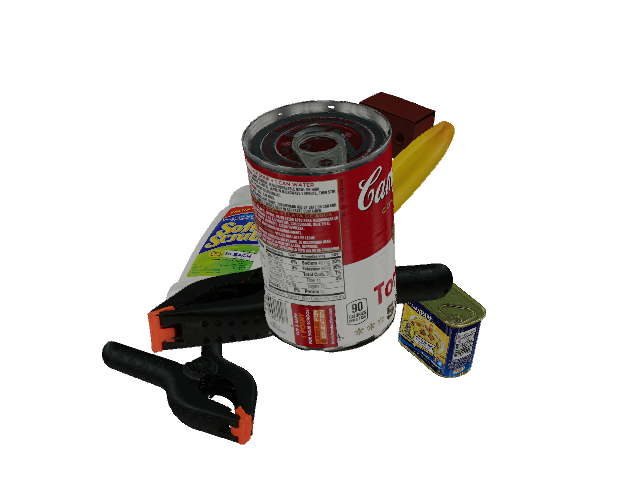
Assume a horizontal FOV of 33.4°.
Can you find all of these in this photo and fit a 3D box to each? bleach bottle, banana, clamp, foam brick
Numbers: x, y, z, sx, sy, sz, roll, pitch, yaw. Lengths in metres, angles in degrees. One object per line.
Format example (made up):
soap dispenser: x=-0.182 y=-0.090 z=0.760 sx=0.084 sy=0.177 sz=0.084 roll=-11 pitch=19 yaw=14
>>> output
bleach bottle: x=-0.094 y=0.006 z=1.202 sx=0.102 sy=0.068 sz=0.250 roll=1 pitch=35 yaw=8
banana: x=0.052 y=-0.032 z=0.994 sx=0.037 sy=0.197 sz=0.070 roll=45 pitch=-8 yaw=-5
clamp: x=-0.104 y=0.119 z=0.967 sx=0.120 sy=0.039 sz=0.172 roll=-30 pitch=47 yaw=-33
foam brick: x=0.085 y=-0.131 z=1.230 sx=0.078 sy=0.053 sz=0.051 roll=23 pitch=34 yaw=27
clamp: x=-0.022 y=0.038 z=0.747 sx=0.165 sy=0.036 sz=0.209 roll=8 pitch=19 yaw=43

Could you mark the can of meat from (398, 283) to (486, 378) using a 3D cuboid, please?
can of meat: x=0.138 y=0.099 z=1.237 sx=0.057 sy=0.084 sz=0.102 roll=-18 pitch=40 yaw=-32

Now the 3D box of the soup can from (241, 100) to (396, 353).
soup can: x=0.001 y=-0.006 z=0.506 sx=0.068 sy=0.102 sz=0.068 roll=-3 pitch=32 yaw=2
